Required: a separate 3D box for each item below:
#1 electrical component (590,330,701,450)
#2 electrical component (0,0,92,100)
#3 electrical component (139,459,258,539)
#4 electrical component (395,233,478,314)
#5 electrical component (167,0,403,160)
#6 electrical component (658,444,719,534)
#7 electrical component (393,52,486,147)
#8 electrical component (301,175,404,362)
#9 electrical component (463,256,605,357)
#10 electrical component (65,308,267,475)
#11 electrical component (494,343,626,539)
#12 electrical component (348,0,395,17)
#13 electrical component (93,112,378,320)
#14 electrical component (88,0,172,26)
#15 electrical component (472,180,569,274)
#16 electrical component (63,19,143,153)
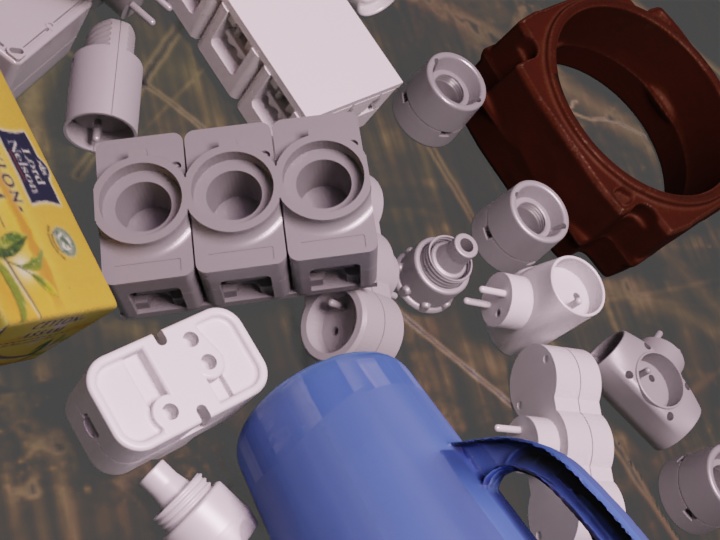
[{"bbox_3d":[0.206,0.074,0.766,0.077,0.044,0.079,45,52,-2],"label":"electrical component"},{"bbox_3d":[-0.209,-0.145,0.638,0.062,0.061,0.096,38,45,-8],"label":"electrical component"},{"bbox_3d":[-0.089,0.128,0.568,0.062,0.043,0.043,44,52,0],"label":"electrical component"},{"bbox_3d":[0.054,-0.003,0.708,0.048,0.062,0.048,13,59,-23],"label":"electrical component"},{"bbox_3d":[-0.056,-0.158,0.727,0.089,0.062,0.150,-28,81,-37],"label":"electrical component"},{"bbox_3d":[0.244,0.150,0.745,0.055,0.047,0.055,13,59,-24],"label":"electrical component"},{"bbox_3d":[0.059,-0.125,0.786,0.055,0.047,0.055,14,59,-24],"label":"electrical component"},{"bbox_3d":[0.000,0.000,0.684,0.074,0.052,0.138,22,52,-48],"label":"electrical component"},{"bbox_3d":[0.108,0.022,0.716,0.079,0.077,0.044,11,61,-25],"label":"electrical component"},{"bbox_3d":[-0.106,0.067,0.581,0.095,0.059,0.053,-25,79,-37],"label":"electrical component"},{"bbox_3d":[0.118,0.113,0.689,0.074,0.052,0.138,9,61,-26],"label":"electrical component"},{"bbox_3d":[0.001,-0.225,0.808,0.066,0.048,0.055,-22,70,-36],"label":"electrical component"},{"bbox_3d":[-0.070,-0.033,0.614,0.150,0.061,0.089,-7,66,-3],"label":"electrical component"},{"bbox_3d":[-0.158,-0.190,0.698,0.079,0.043,0.077,41,52,-5],"label":"electrical component"},{"bbox_3d":[0.115,-0.032,0.768,0.055,0.047,0.055,13,59,-24],"label":"electrical component"},{"bbox_3d":[-0.156,-0.117,0.660,0.043,0.043,0.081,12,60,-24],"label":"electrical component"}]
